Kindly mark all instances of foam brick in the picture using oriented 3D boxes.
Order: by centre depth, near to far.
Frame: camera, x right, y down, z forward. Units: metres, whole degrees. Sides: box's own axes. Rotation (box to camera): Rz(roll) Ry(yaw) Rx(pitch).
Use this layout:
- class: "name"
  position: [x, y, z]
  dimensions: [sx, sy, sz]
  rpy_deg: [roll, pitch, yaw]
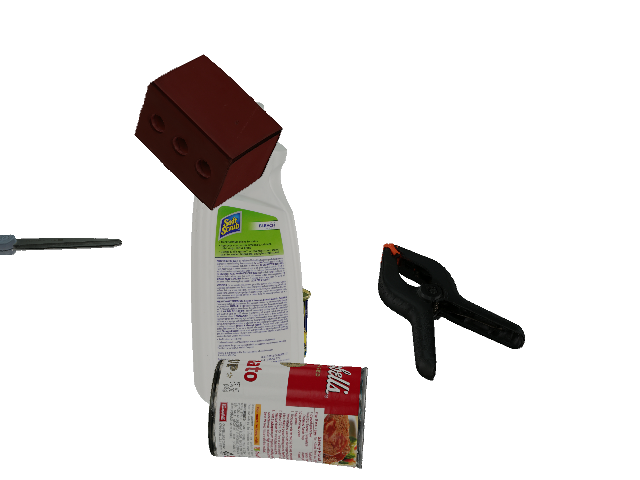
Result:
- class: "foam brick"
  position: [-0.073, -0.071, 0.693]
  dimensions: [0.051, 0.078, 0.053]
  rpy_deg: [-36, -16, -38]

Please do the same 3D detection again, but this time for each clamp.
- class: "clamp"
  position: [0.120, 0.063, 1.055]
  dimensions: [0.120, 0.039, 0.171]
  rpy_deg: [-4, 44, -25]

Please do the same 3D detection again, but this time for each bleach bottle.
- class: "bleach bottle"
  position: [-0.056, 0.010, 0.887]
  dimensions: [0.102, 0.251, 0.068]
  rpy_deg: [-4, 20, -18]

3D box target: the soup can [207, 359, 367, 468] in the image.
- class: "soup can"
  position: [-0.021, 0.117, 0.724]
  dimensions: [0.102, 0.068, 0.068]
  rpy_deg: [3, 0, 4]

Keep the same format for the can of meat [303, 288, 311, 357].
- class: "can of meat"
  position: [-0.063, 0.105, 1.291]
  dimensions: [0.101, 0.084, 0.058]
  rpy_deg: [-9, 18, -37]

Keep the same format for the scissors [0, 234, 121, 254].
- class: "scissors"
  position: [-0.273, 0.010, 0.871]
  dimensions: [0.202, 0.016, 0.096]
  rpy_deg: [5, 24, 6]
